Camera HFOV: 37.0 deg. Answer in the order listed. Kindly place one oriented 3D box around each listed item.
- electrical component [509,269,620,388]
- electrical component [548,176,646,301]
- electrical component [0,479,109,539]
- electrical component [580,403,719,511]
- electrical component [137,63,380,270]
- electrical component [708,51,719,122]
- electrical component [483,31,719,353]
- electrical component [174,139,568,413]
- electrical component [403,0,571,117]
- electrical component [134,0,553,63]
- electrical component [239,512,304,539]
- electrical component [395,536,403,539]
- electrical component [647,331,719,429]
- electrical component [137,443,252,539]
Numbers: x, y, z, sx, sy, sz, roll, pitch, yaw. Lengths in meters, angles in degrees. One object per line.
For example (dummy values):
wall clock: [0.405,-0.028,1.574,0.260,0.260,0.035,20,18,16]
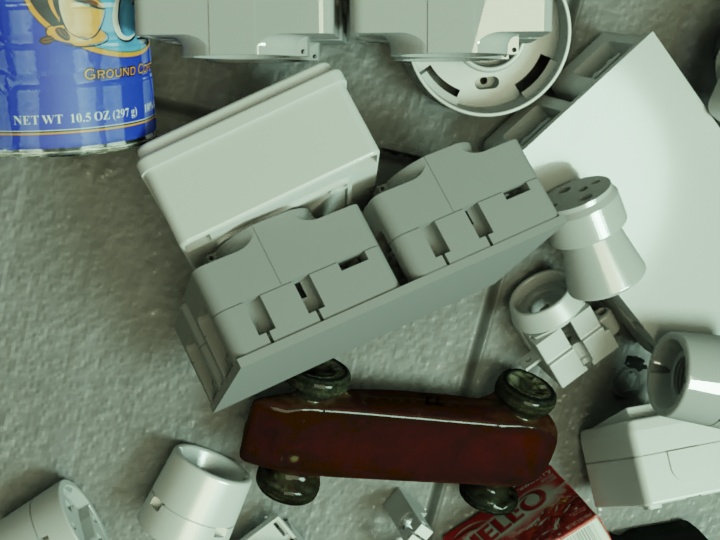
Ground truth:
electrical component: [0.123,0.033,0.665,0.066,0.048,0.055,-36,118,-3]
electrical component: [0.126,-0.017,0.585,0.045,0.045,0.055,-27,110,-6]
electrical component: [-0.177,0.155,0.614,0.047,0.055,0.055,-30,110,-2]
electrical component: [0.184,0.117,0.686,0.062,0.096,0.061,-8,79,-13]
electrical component: [-0.050,-0.045,0.559,0.109,0.108,0.056,-26,80,-7]
electrical component: [0.285,-0.147,0.625,0.105,0.060,0.186,31,80,-27]
electrical component: [0.173,-0.039,0.650,0.105,0.060,0.186,-43,111,-1]
electrical component: [0.000,0.000,0.569,0.186,0.105,0.060,-23,79,-21]
electrical component: [0.071,-0.135,0.608,0.099,0.064,0.099,0,107,-1]
electrical component: [-0.006,-0.133,0.522,0.186,0.105,0.060,0,99,3]
electrical component: [-0.074,0.218,0.653,0.121,0.063,0.078,-36,111,-3]
electrical component: [0.040,0.203,0.672,0.043,0.077,0.079,-24,109,-7]
electrical component: [0.199,0.063,0.623,0.047,0.055,0.055,9,102,-12]
electrical component: [-0.095,0.134,0.630,0.055,0.055,0.047,24,94,-20]
